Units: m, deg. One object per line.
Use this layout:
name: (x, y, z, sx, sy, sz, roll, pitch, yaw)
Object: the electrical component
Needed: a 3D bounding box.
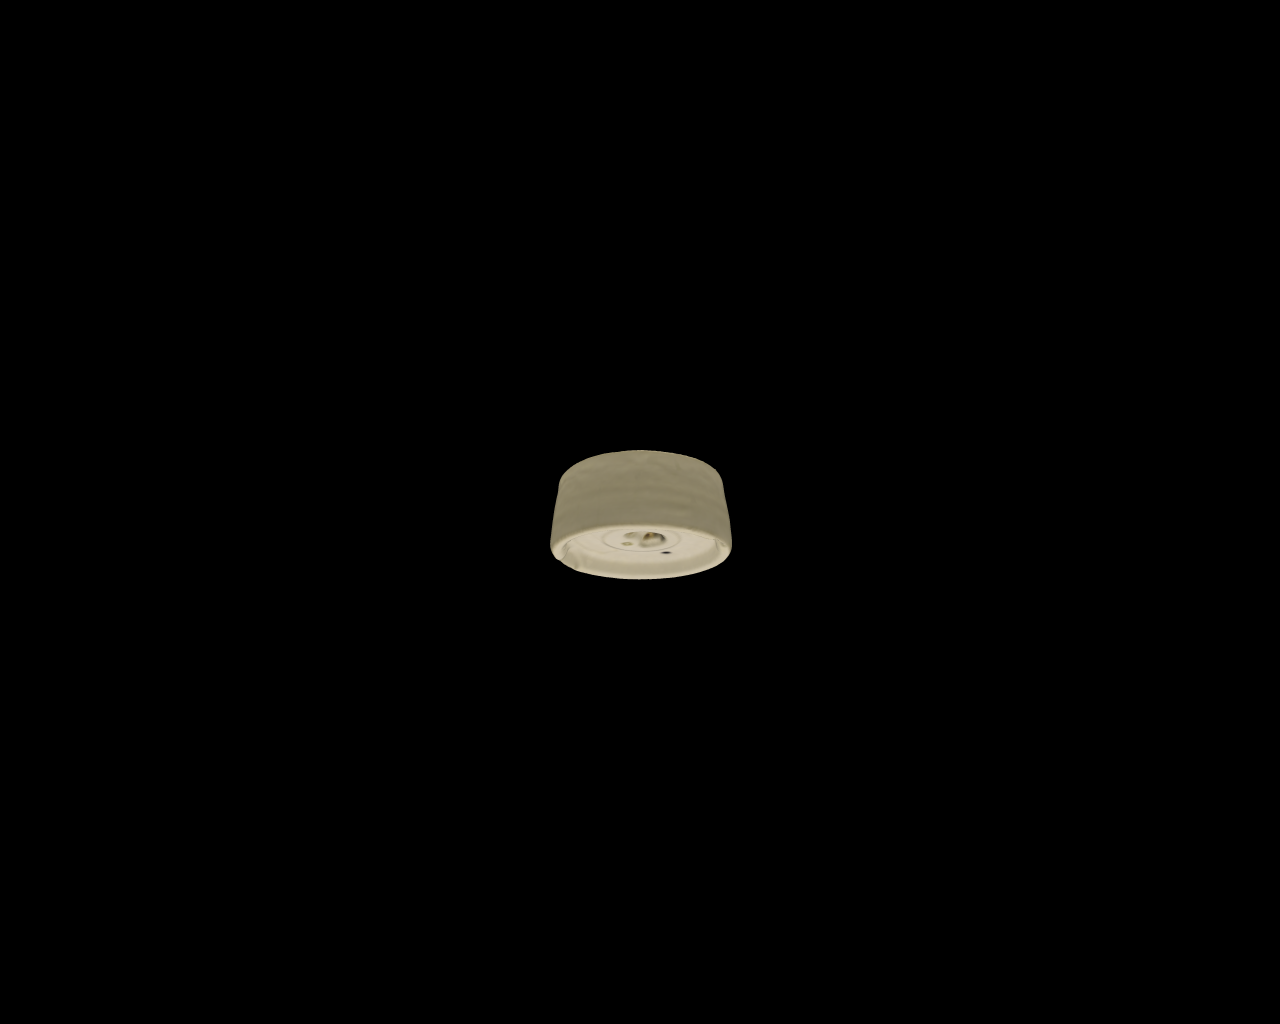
electrical component: (0.001, -0.003, 0.650, 0.108, 0.060, 0.108, 0, -20, 0)
